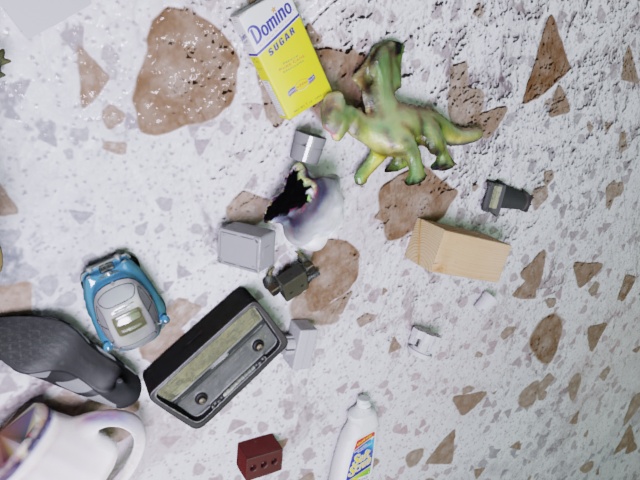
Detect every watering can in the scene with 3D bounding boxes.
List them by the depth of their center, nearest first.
[{"bbox_3d":[-0.437,0.385,0.792,0.221,0.349,0.105,48,-7,-32],"label":"watering can"}]

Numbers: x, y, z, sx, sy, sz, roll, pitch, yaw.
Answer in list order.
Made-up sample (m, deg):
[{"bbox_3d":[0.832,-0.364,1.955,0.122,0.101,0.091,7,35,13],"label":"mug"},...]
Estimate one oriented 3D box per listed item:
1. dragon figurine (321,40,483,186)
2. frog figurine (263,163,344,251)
[{"bbox_3d":[0.154,-0.236,0.926,0.415,0.239,0.122,-29,24,-35],"label":"dragon figurine"},{"bbox_3d":[0.003,-0.044,0.877,0.122,0.139,0.157,0,-22,40],"label":"frog figurine"}]
